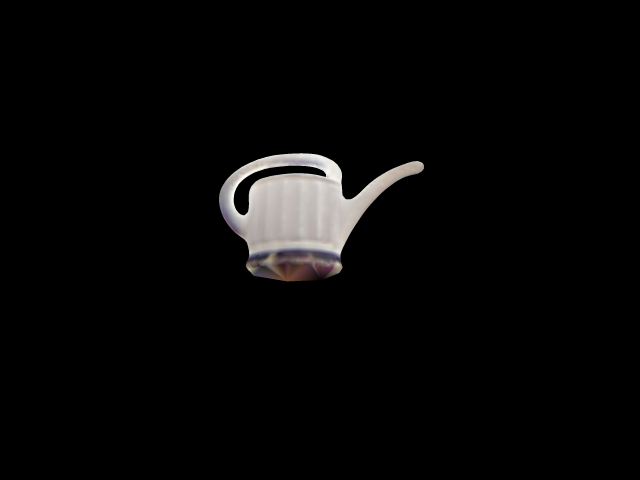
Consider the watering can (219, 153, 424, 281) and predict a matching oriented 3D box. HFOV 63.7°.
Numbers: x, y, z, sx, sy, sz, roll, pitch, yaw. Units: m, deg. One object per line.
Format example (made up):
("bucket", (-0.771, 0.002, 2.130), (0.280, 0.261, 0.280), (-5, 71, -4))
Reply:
("watering can", (0.003, -0.043, 0.850), (0.347, 0.228, 0.102), (-1, -19, 3))
